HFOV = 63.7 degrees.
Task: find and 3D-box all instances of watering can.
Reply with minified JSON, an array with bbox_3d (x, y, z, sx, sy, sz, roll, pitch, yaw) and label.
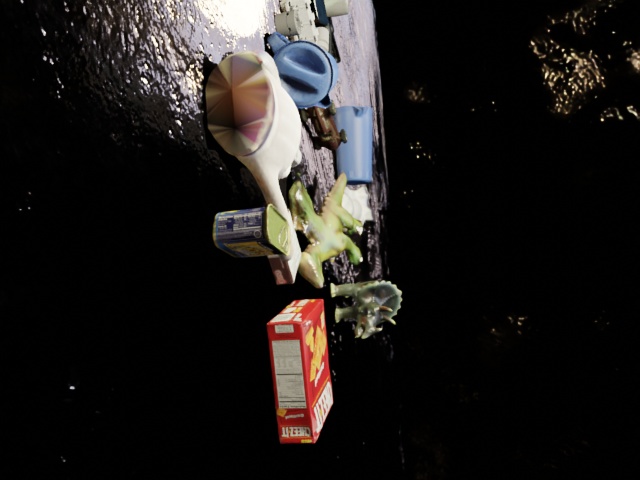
[{"bbox_3d":[-0.087,-0.144,0.806,0.223,0.104,0.350,22,61,-73],"label":"watering can"}]

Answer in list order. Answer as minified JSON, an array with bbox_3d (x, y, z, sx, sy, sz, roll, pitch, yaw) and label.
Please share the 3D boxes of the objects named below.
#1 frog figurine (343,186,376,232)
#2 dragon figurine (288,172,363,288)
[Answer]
[{"bbox_3d":[0.073,-0.087,1.519,0.161,0.123,0.135,-19,115,-40],"label":"frog figurine"},{"bbox_3d":[0.004,-0.059,1.174,0.238,0.122,0.420,55,30,-48],"label":"dragon figurine"}]
